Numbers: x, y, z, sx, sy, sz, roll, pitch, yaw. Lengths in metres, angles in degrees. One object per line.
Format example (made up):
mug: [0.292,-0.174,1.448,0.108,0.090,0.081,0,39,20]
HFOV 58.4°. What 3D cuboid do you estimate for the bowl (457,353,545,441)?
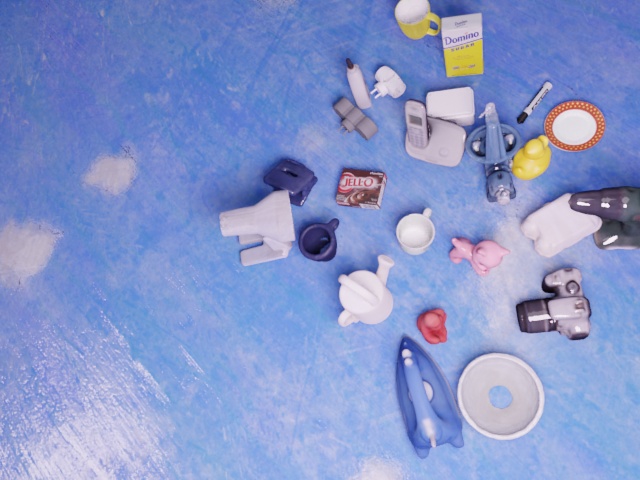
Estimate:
bowl: [0.365,0.318,1.161,0.167,0.075,0.167,-5,70,16]

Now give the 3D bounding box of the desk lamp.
desk lamp: [-0.134,-0.026,1.356,0.203,0.214,0.118,-14,68,12]

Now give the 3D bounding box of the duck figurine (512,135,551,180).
duck figurine: [0.478,-0.191,1.293,0.104,0.086,0.077,-47,65,-2]

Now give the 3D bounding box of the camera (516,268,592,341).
camera: [0.474,0.135,1.175,0.136,0.101,0.143,-9,69,14]

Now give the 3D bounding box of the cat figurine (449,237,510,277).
cat figurine: [0.343,0.027,1.243,0.127,0.118,0.067,26,81,23]

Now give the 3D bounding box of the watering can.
watering can: [0.096,0.110,1.249,0.100,0.194,0.173,13,76,21]

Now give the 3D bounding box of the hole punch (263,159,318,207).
hole punch: [-0.075,-0.155,1.450,0.108,0.091,0.101,26,81,23]

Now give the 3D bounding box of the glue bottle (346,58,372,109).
glue bottle: [0.091,-0.403,1.438,0.037,0.173,0.078,-14,68,13]

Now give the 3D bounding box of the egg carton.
egg carton: [0.517,-0.033,1.236,0.150,0.069,0.107,-32,66,5]

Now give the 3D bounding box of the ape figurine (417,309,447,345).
ape figurine: [0.244,0.181,1.236,0.076,0.092,0.078,32,84,24]

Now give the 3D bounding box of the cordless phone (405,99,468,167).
cordless phone: [0.263,-0.254,1.326,0.147,0.185,0.094,17,77,22]

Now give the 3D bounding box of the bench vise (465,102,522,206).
bench vise: [0.393,-0.190,1.245,0.121,0.220,0.207,-26,66,7]

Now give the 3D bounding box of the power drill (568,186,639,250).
power drill: [0.606,-0.046,1.136,0.229,0.209,0.075,-3,71,17]

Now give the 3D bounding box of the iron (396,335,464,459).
iron: [0.204,0.308,1.177,0.118,0.142,0.258,-21,67,10]

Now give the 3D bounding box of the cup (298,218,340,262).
cup: [0.013,0.005,1.366,0.091,0.095,0.118,39,86,25]
